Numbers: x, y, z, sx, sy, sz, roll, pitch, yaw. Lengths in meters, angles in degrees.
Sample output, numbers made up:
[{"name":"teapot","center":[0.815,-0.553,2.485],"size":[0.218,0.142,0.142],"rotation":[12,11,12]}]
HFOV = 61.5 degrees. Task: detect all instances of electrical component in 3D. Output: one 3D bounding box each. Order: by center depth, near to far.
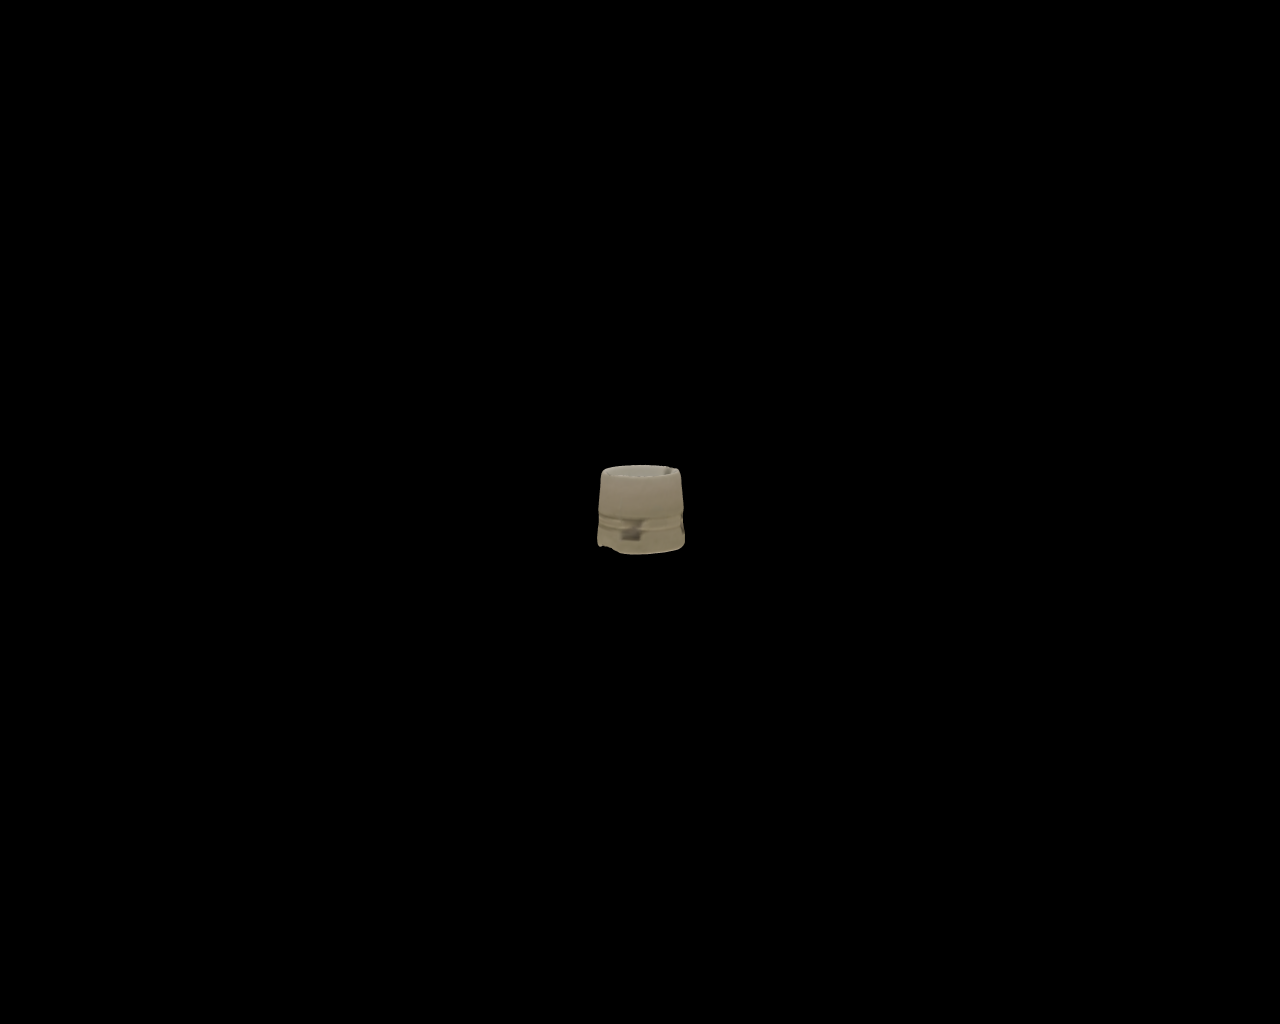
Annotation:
[{"name":"electrical component","center":[0.001,-0.003,0.650],"size":[0.055,0.047,0.055],"rotation":[0,11,0]}]
